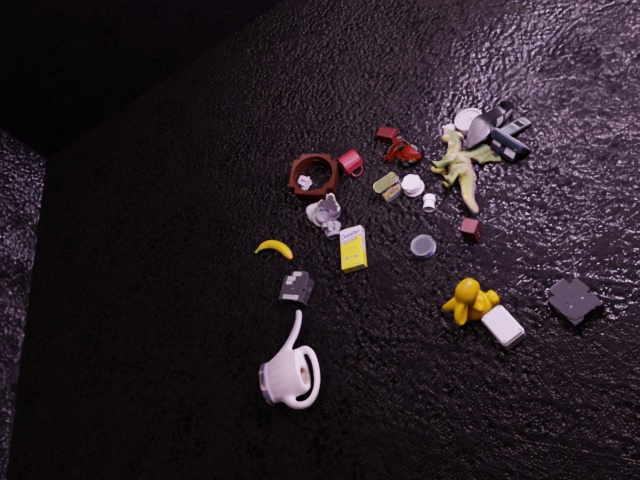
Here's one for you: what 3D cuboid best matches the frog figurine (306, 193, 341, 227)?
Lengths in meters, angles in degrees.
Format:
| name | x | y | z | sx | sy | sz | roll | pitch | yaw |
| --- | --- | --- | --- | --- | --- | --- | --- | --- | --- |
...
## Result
| name | x | y | z | sx | sy | sz | roll | pitch | yaw |
| --- | --- | --- | --- | --- | --- | --- | --- | --- | --- |
| frog figurine | 0.006 | -0.107 | 2.125 | 0.122 | 0.141 | 0.156 | 33 | -42 | -12 |

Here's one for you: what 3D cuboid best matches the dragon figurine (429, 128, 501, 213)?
| name | x | y | z | sx | sy | sz | roll | pitch | yaw |
| --- | --- | --- | --- | --- | --- | --- | --- | --- | --- |
| dragon figurine | 0.554 | -0.278 | 1.908 | 0.243 | 0.419 | 0.120 | -30 | -40 | 0 |

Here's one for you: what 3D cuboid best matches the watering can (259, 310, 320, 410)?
| name | x | y | z | sx | sy | sz | roll | pitch | yaw |
| --- | --- | --- | --- | --- | --- | --- | --- | --- | --- |
| watering can | -0.113 | 0.436 | 1.822 | 0.223 | 0.356 | 0.102 | -26 | -38 | 14 |
